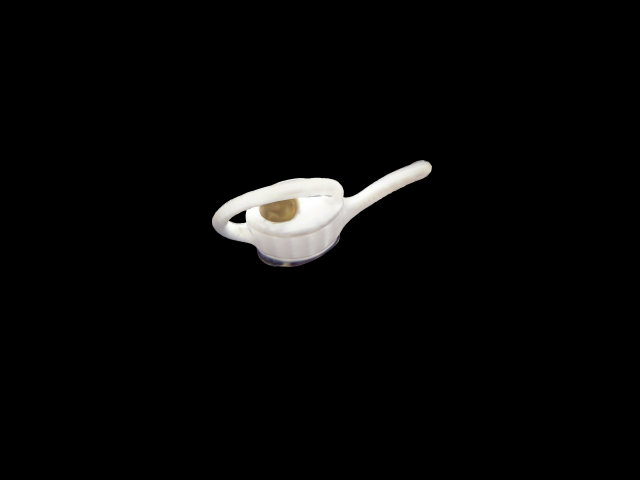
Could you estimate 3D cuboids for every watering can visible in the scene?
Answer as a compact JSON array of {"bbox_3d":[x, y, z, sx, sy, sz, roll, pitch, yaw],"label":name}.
[{"bbox_3d":[0.003,-0.043,0.850,0.348,0.106,0.220,-11,-22,-5],"label":"watering can"}]
